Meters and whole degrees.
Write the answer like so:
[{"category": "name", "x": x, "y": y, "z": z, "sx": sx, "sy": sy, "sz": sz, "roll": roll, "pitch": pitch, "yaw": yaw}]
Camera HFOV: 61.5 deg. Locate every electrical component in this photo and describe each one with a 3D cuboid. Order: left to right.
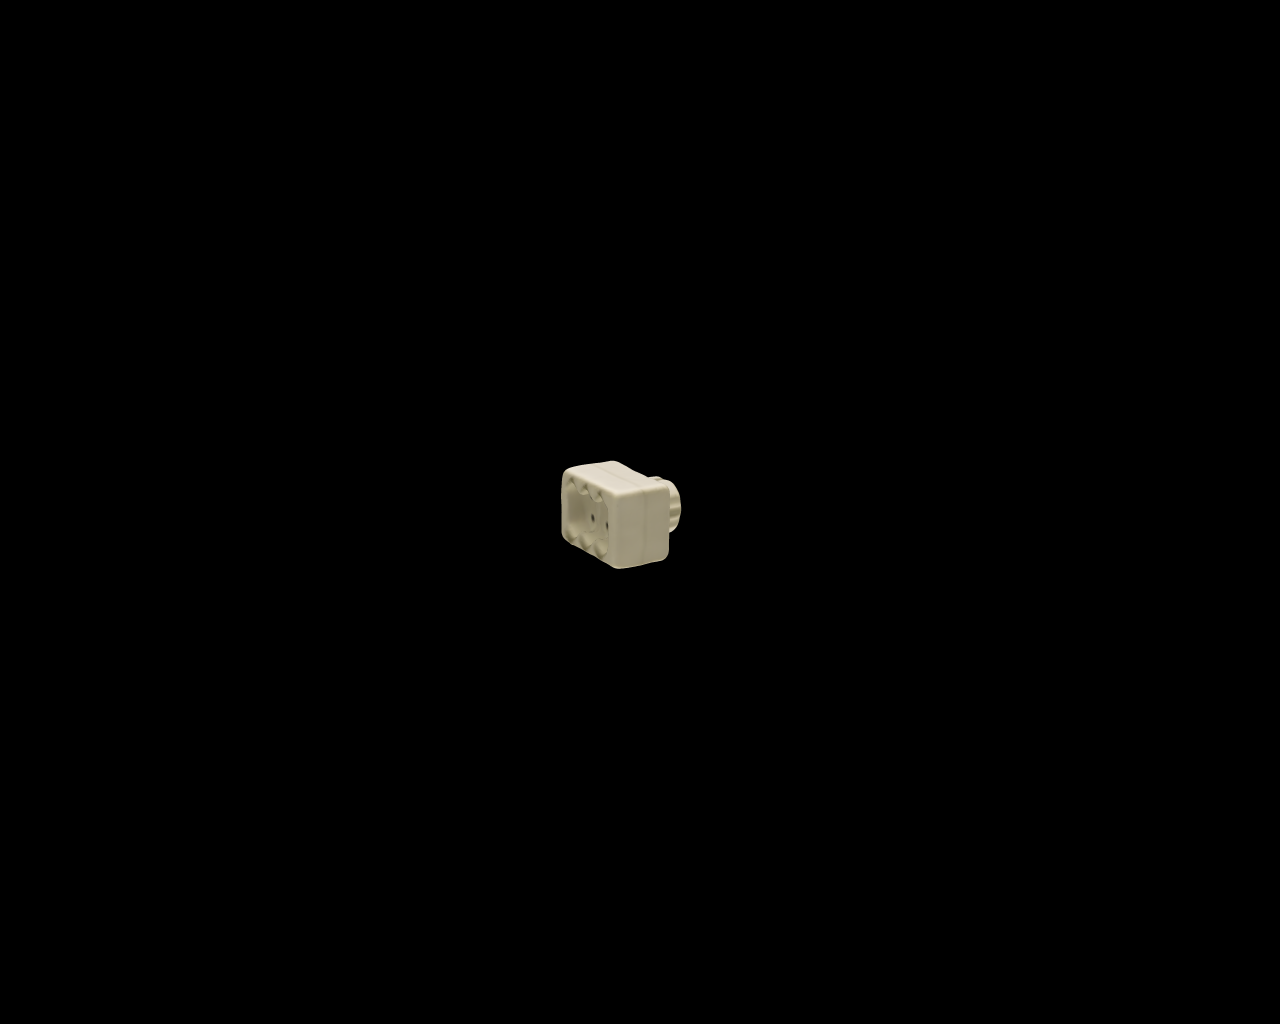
[{"category": "electrical component", "x": 0.001, "y": -0.003, "z": 0.650, "sx": 0.077, "sy": 0.047, "sz": 0.066, "roll": -11, "pitch": 21, "yaw": -30}]
